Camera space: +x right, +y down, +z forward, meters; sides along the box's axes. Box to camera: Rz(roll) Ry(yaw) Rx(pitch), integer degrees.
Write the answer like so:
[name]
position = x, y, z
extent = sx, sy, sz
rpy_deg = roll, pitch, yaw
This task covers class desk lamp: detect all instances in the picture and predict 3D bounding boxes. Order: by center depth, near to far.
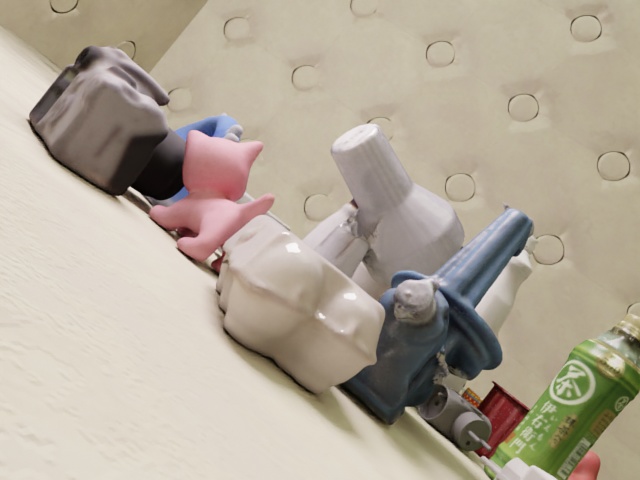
[desk lamp]
position = 0.033, -0.006, 0.629
extent = 0.204, 0.213, 0.117
rpy_deg = 39, -1, -28

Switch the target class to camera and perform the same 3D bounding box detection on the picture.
[camera]
position = -0.169, -0.098, 0.520
extent = 0.137, 0.101, 0.142
rpy_deg = 40, -2, -41

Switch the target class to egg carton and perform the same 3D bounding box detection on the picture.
[egg carton]
position = -0.021, 0.038, 0.392
extent = 0.107, 0.069, 0.150
rpy_deg = 39, -1, -17

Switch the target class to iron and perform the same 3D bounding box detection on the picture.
[iron]
position = -0.140, -0.096, 0.693
extent = 0.119, 0.141, 0.257
rpy_deg = 39, -1, -23

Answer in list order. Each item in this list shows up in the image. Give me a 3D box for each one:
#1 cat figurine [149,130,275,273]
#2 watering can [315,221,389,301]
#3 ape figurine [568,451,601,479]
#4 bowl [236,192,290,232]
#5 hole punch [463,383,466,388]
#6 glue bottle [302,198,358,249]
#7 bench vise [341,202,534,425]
[cat figurine]
position = -0.089, -0.045, 0.519
extent = 0.127, 0.117, 0.067
rpy_deg = 38, -2, 40
[watering can]
position = 0.061, 0.036, 0.871
extent = 0.173, 0.194, 0.101
rpy_deg = 39, -1, -2
[ape figurine]
position = 0.353, 0.333, 0.799
extent = 0.076, 0.092, 0.078
rpy_deg = 38, -1, 29
[bowl]
position = -0.138, -0.043, 1.019
extent = 0.167, 0.074, 0.167
rpy_deg = 39, -1, 1
[hole punch]
position = 0.218, 0.232, 1.057
extent = 0.108, 0.091, 0.101
rpy_deg = 38, -1, 29
[glue bottle]
position = 0.007, 0.003, 0.746
extent = 0.037, 0.173, 0.078
rpy_deg = 38, -1, 18
[bench vise]
position = 0.120, 0.056, 0.482
extent = 0.121, 0.219, 0.208
rpy_deg = 38, -1, 7
